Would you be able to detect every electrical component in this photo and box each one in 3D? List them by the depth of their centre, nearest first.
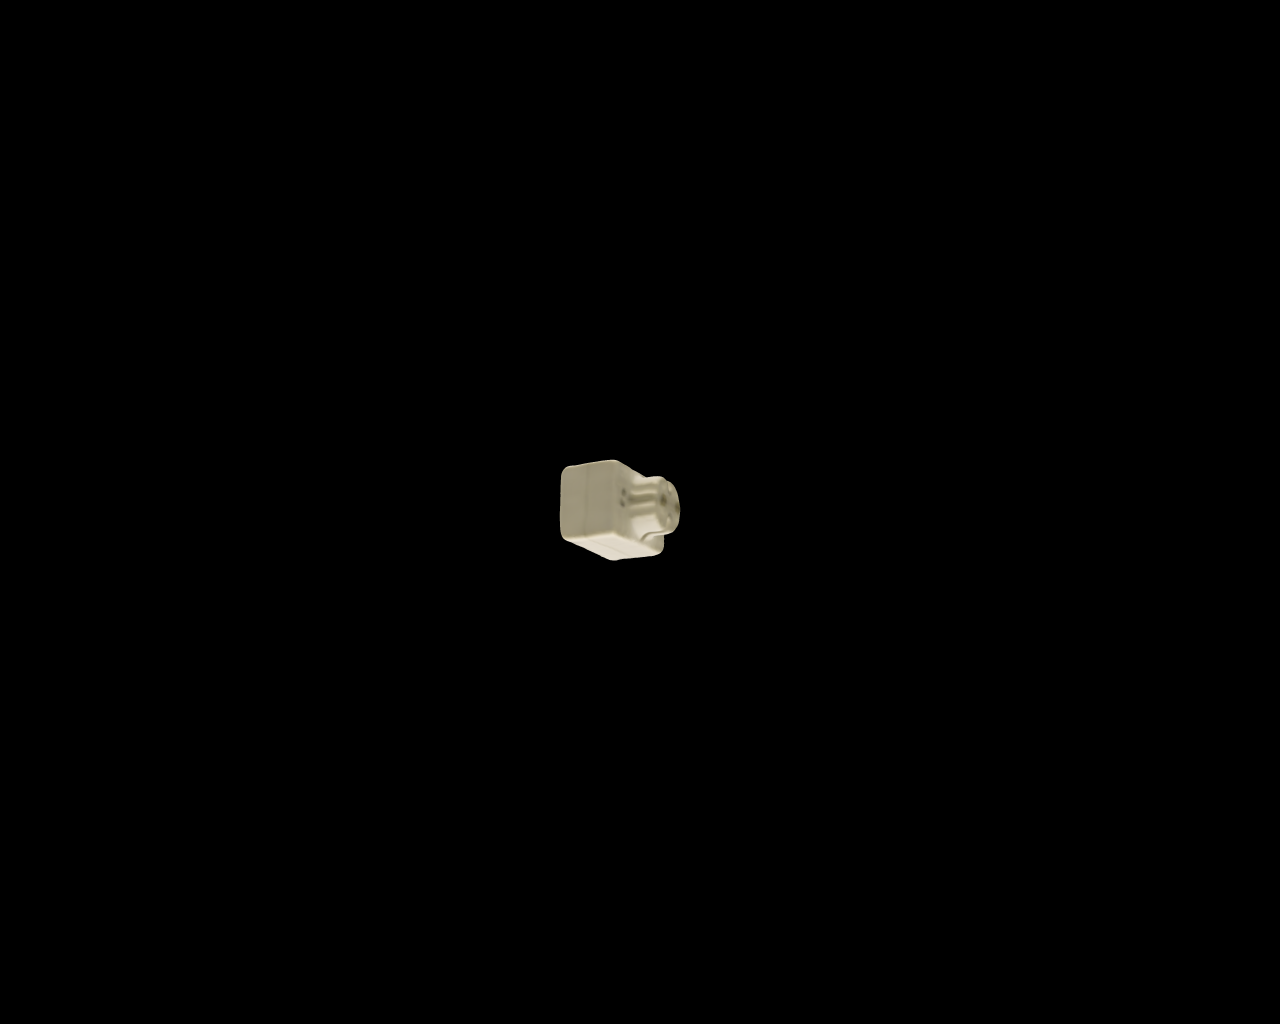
[{"bbox_3d":[0.001,-0.003,0.650,0.077,0.047,0.065,-8,-18,27],"label":"electrical component"}]
